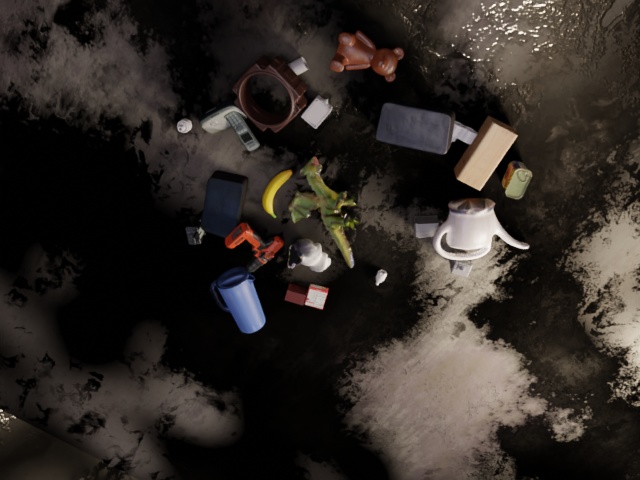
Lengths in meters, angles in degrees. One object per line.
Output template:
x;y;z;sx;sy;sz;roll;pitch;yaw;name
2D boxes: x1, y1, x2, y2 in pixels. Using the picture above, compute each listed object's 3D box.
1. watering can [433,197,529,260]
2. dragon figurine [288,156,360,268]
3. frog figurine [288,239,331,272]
0.551;-0.041;1.750;0.348;0.106;0.220;-6;114;-7;watering can
0.005;-0.091;1.808;0.243;0.124;0.402;9;117;22;dragon figurine
-0.029;0.055;1.878;0.159;0.125;0.134;0;148;-30;frog figurine
